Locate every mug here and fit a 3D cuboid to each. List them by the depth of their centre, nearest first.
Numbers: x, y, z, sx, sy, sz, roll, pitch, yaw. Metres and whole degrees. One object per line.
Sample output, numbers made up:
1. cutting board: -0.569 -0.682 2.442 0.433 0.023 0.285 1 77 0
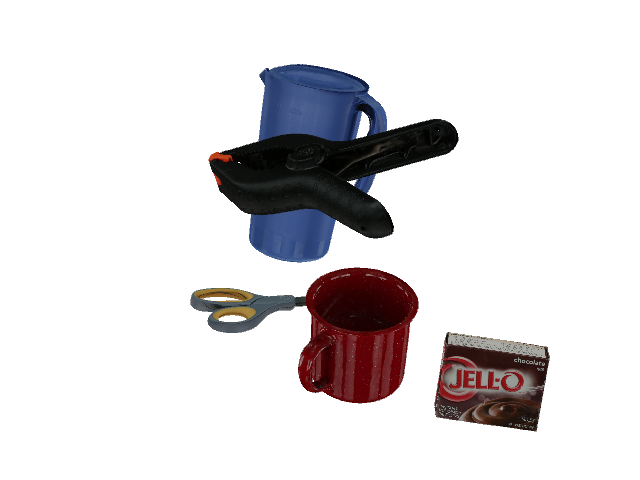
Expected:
1. mug: 0.025 0.087 0.890 0.093 0.081 0.117 26 40 31

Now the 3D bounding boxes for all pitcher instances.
1. pitcher: -0.014 -0.096 1.371 0.144 0.243 0.149 4 21 -16

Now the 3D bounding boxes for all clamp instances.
1. clamp: -0.004 -0.039 0.701 0.172 0.039 0.120 -4 26 25

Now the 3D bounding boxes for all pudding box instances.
1. pudding box: 0.185 0.153 1.157 0.113 0.090 0.039 7 22 4

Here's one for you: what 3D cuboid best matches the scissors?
1. scissors: -0.045 0.079 1.198 0.201 0.016 0.096 4 25 -7
